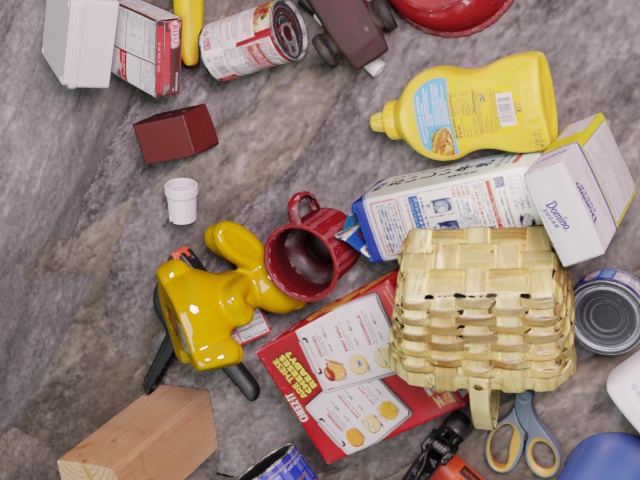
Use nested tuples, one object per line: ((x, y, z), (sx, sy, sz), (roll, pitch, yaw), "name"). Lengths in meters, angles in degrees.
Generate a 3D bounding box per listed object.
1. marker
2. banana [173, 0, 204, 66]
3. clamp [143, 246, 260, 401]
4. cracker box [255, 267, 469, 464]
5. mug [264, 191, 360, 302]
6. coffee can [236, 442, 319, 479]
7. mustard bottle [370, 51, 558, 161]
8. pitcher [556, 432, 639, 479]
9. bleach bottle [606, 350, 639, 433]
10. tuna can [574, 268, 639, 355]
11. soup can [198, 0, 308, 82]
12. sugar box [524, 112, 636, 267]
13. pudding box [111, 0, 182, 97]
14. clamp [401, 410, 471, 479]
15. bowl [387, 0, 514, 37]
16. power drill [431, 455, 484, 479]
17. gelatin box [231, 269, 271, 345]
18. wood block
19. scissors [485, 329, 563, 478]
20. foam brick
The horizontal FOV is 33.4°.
((0.021, -0.221, 1.134), (0.121, 0.020, 0.020), (45, 124, 6), "marker")
((-0.140, -0.291, 1.170), (0.037, 0.069, 0.198), (1, 130, -16), "banana")
((-0.172, 0.113, 1.361), (0.165, 0.036, 0.210), (-7, 105, 22), "clamp")
((0.055, 0.145, 1.235), (0.214, 0.072, 0.164), (-31, 92, 35), "cracker box")
((-0.008, 0.001, 1.203), (0.093, 0.081, 0.117), (-11, 105, 31), "mug")
((-0.035, 0.342, 1.343), (0.103, 0.102, 0.140), (-35, 91, 34), "coffee can")
((0.139, -0.130, 1.084), (0.192, 0.058, 0.096), (-5, 107, 30), "mustard bottle")
((0.269, 0.305, 1.078), (0.145, 0.242, 0.149), (14, 110, 27), "pitcher")
((0.405, 0.105, 1.034), (0.102, 0.068, 0.251), (49, 122, 2), "bleach bottle")
((0.297, 0.074, 1.096), (0.086, 0.033, 0.086), (11, 114, 25), "tuna can")
((-0.073, -0.216, 1.159), (0.102, 0.068, 0.068), (-11, 104, 32), "soup can")
((0.243, -0.050, 0.988), (0.048, 0.176, 0.093), (-21, 99, 34), "sugar box")
((-0.200, -0.221, 1.219), (0.114, 0.039, 0.090), (31, 124, 43), "pudding box")
((0.135, 0.222, 1.166), (0.039, 0.171, 0.120), (43, 114, 5), "clamp")
((0.116, -0.274, 1.040), (0.162, 0.055, 0.162), (11, 115, 24), "bowl")
((0.123, 0.316, 1.197), (0.184, 0.187, 0.057), (44, 125, 5), "power drill")
((-0.109, 0.087, 1.307), (0.073, 0.030, 0.089), (-24, 99, 2), "gelatin box")
((-0.225, 0.272, 1.356), (0.090, 0.205, 0.091), (2, 110, 28), "wood block")
((0.243, 0.186, 1.181), (0.096, 0.016, 0.202), (26, 120, 15), "scissors")
((-0.170, -0.125, 1.258), (0.078, 0.052, 0.051), (-7, 106, 30), "foam brick")
